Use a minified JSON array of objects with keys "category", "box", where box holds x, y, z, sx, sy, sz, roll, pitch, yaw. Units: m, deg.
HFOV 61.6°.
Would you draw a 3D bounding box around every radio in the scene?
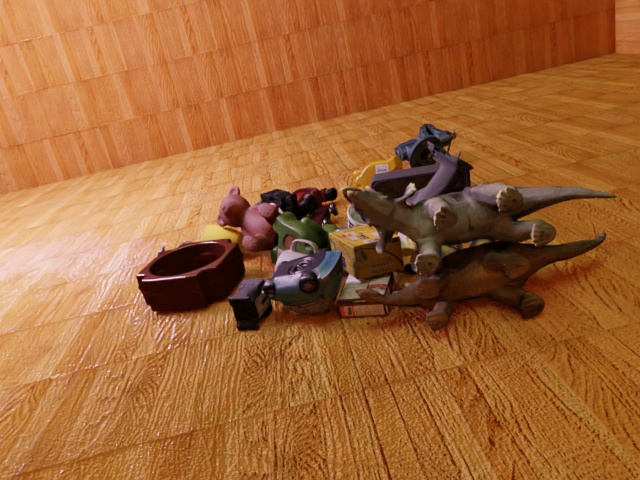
[{"category":"radio","box":[0.244,-0.106,1.288,0.230,0.131,0.073,-7,22,14]}]

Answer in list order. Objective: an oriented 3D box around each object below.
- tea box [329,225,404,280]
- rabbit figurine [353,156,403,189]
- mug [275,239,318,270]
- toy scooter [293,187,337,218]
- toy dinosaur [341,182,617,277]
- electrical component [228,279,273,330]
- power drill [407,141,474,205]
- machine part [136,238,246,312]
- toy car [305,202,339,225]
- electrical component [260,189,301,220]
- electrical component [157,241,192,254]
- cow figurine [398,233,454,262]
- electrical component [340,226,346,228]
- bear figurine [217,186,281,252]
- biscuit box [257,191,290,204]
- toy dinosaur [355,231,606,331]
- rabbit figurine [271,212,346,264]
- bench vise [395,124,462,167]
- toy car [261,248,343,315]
[{"category":"tea box","box":[0.088,0.020,1.060,0.098,0.068,0.170,-12,11,-11]},{"category":"rabbit figurine","box":[0.179,-0.168,1.557,0.162,0.121,0.173,-13,5,26]},{"category":"mug","box":[-0.024,0.056,1.077,0.107,0.109,0.080,11,4,28]},{"category":"toy scooter","box":[-0.045,-0.111,1.552,0.135,0.075,0.184,2,22,34]},{"category":"toy dinosaur","box":[0.240,-0.044,0.882,0.405,0.131,0.192,-7,22,-5]},{"category":"electrical component","box":[-0.123,0.111,1.025,0.048,0.074,0.119,-5,26,19]},{"category":"power drill","box":[0.223,-0.109,1.186,0.232,0.207,0.086,35,9,31]},{"category":"machine part","box":[-0.281,0.077,1.190,0.202,0.087,0.201,-5,22,15]},{"category":"toy car","box":[-0.002,-0.043,1.378,0.089,0.053,0.202,-25,13,15]},{"category":"electrical component","box":[-0.108,-0.072,1.432,0.058,0.114,0.134,-20,21,-30]},{"category":"electrical component","box":[-0.376,0.038,1.400,0.102,0.045,0.078,-14,19,-3]},{"category":"cow figurine","box":[0.220,-0.032,1.027,0.167,0.068,0.098,-36,41,37]},{"category":"electrical component","box":[0.065,-0.017,1.317,0.094,0.021,0.063,-8,21,17]},{"category":"bear figurine","box":[-0.174,-0.055,1.256,0.196,0.120,0.132,31,4,22]},{"category":"biscuit box","box":[-0.154,-0.080,1.549,0.059,0.062,0.203,-1,23,30]},{"category":"toy dinosaur","box":[0.291,0.049,0.910,0.472,0.105,0.199,-8,17,-2]},{"category":"rabbit figurine","box":[-0.002,-0.004,1.202,0.159,0.121,0.170,10,15,40]},{"category":"bench vise","box":[0.365,-0.271,1.680,0.224,0.128,0.241,-11,39,-24]},{"category":"toy car","box":[-0.022,0.088,0.984,0.162,0.102,0.109,-18,21,29]}]
